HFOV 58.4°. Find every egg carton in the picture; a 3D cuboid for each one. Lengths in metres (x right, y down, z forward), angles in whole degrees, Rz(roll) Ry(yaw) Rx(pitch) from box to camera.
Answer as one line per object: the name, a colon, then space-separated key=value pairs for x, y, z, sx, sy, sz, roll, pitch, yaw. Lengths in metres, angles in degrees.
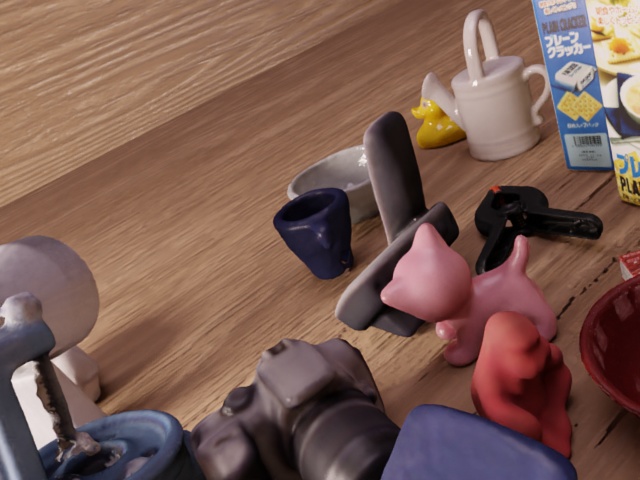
egg carton: x=-0.319 y=0.163 z=0.659 sx=0.149 sy=0.069 sz=0.107 roll=4 pitch=36 yaw=46

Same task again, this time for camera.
camera: x=-0.006 y=0.139 z=0.393 sx=0.143 sy=0.101 sz=0.136 roll=-32 pitch=26 yaw=-18

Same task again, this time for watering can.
watering can: x=0.225 y=-0.215 z=0.790 sx=0.172 sy=0.194 sz=0.101 roll=-15 pitch=26 yaw=19

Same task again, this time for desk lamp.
desk lamp: x=-0.273 y=0.124 z=0.521 sx=0.117 sy=0.214 sz=0.203 roll=-16 pitch=26 yaw=16

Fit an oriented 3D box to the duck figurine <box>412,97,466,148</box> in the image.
duck figurine: x=0.198 y=-0.204 z=0.925 sx=0.104 sy=0.086 sz=0.077 roll=-14 pitch=26 yaw=21

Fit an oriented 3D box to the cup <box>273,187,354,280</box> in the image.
cup: x=0.006 y=0.002 z=0.665 sx=0.092 sy=0.095 sz=0.117 roll=-26 pitch=25 yaw=-4

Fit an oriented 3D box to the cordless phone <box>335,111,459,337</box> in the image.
cordless phone: x=0.058 y=-0.015 z=0.544 sx=0.093 sy=0.185 sz=0.148 roll=4 pitch=36 yaw=45

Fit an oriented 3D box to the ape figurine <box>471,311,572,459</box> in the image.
ape figurine: x=0.133 y=0.089 z=0.381 sx=0.078 sy=0.092 sz=0.076 roll=-33 pitch=26 yaw=-20

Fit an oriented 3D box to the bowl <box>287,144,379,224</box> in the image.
bowl: x=0.043 y=-0.069 z=0.800 sx=0.167 sy=0.075 sz=0.167 roll=-19 pitch=25 yaw=10

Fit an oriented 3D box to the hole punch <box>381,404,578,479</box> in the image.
hole punch: x=0.077 y=0.155 z=0.298 sx=0.108 sy=0.091 sz=0.101 roll=7 pitch=38 yaw=48

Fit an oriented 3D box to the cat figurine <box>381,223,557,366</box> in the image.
cat figurine: x=0.116 y=0.037 z=0.469 sx=0.127 sy=0.118 sz=0.067 roll=-20 pitch=25 yaw=9

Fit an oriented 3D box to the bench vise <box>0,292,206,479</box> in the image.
bench vise: x=-0.170 y=0.157 z=0.356 sx=0.121 sy=0.220 sz=0.207 roll=-12 pitch=27 yaw=23
